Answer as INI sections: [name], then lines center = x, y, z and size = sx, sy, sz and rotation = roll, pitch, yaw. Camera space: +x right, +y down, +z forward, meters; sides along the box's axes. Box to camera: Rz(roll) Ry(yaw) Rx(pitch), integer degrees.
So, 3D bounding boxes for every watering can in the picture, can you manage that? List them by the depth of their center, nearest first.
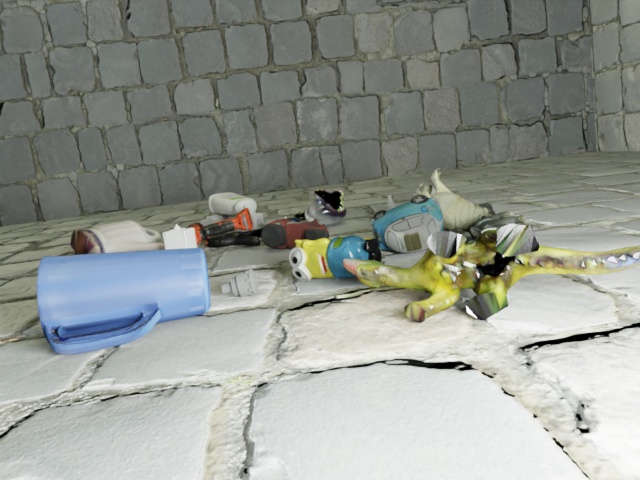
[watering can]
center = -0.526, 0.012, 1.399
size = 0.349, 0.103, 0.226
rotation = 14, 22, 40

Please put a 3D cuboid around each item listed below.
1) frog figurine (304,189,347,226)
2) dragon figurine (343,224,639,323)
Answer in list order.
[frog figurine]
center = 0.005, -0.082, 1.623
size = 0.139, 0.124, 0.156
rotation = -26, -16, -42
[dragon figurine]
center = 0.236, 0.035, 0.764
size = 0.410, 0.122, 0.243
rotation = -4, 2, 8
